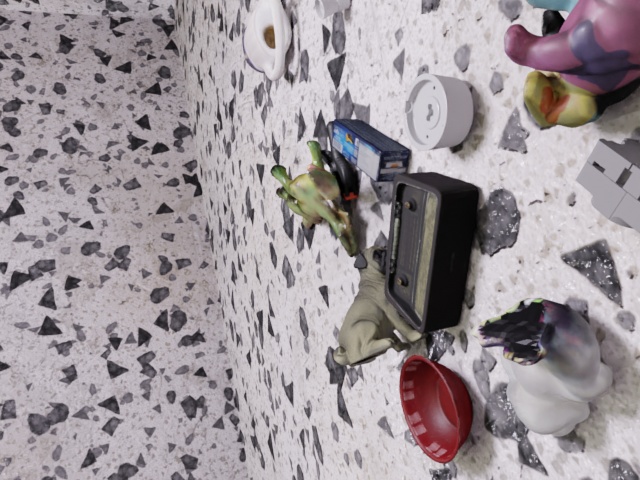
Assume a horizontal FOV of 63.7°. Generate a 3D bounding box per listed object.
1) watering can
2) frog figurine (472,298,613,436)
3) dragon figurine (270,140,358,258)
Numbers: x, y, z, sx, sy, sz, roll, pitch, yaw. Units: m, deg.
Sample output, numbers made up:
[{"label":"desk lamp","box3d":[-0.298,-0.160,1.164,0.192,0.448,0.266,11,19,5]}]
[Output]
[{"label":"watering can","box3d":[-0.142,-0.588,1.369,0.224,0.104,0.348,175,88,-69]},{"label":"frog figurine","box3d":[0.264,0.150,0.583,0.158,0.124,0.136,52,153,-15]},{"label":"dragon figurine","box3d":[0.003,-0.057,1.126,0.247,0.122,0.402,59,172,29]}]
